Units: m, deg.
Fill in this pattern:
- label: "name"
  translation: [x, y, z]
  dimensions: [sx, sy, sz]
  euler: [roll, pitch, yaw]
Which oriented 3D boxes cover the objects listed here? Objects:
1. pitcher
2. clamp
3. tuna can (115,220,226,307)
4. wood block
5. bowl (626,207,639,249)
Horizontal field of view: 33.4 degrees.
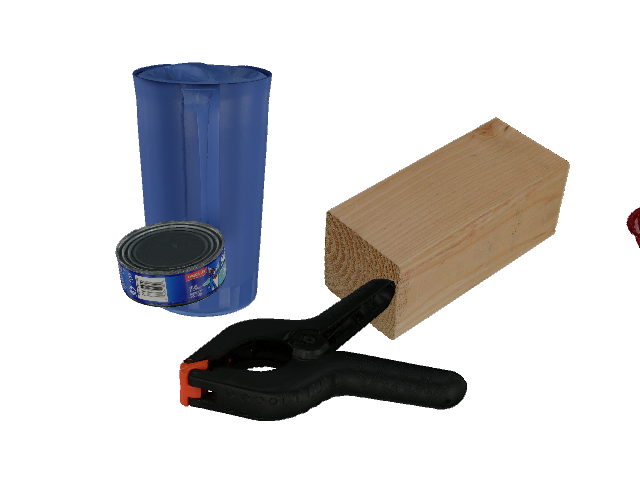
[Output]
- label: "pitcher"
  translation: [-0.116, -0.050, 1.049]
  dimensions: [0.145, 0.243, 0.148]
  euler: [15, 22, 39]
- label: "clamp"
  translation: [-0.005, 0.068, 0.670]
  dimensions: [0.171, 0.039, 0.120]
  euler: [-2, 28, -13]
- label: "tuna can"
  translation: [-0.118, 0.018, 0.849]
  dimensions: [0.086, 0.034, 0.086]
  euler: [-3, 28, 1]
- label: "wood block"
  translation: [0.110, -0.014, 0.931]
  dimensions: [0.205, 0.090, 0.091]
  euler: [-30, 50, -29]
- label: "bowl"
  translation: [0.406, 0.007, 1.130]
  dimensions: [0.162, 0.055, 0.162]
  euler: [-3, 23, 1]
